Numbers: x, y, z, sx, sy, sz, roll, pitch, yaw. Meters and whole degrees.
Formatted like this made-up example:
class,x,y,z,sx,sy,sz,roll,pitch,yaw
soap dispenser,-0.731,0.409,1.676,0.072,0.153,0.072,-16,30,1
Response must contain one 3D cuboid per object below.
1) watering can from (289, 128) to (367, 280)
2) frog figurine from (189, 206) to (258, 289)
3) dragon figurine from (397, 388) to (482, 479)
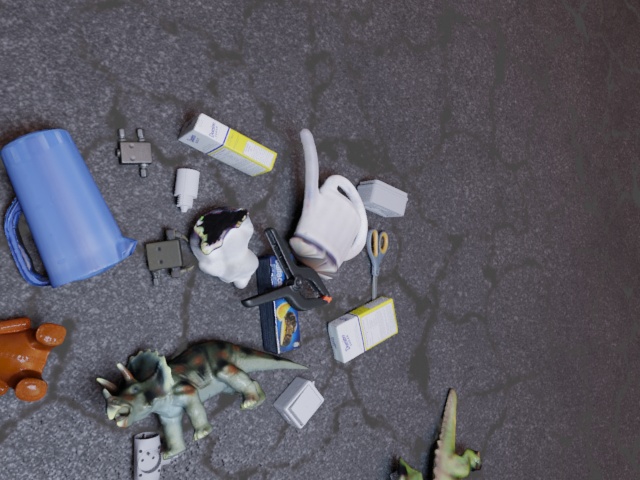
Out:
class,x,y,z,sx,sy,sz,roll,pitch,yaw
watering can,0.003,-0.056,1.122,0.341,0.104,0.228,51,57,-41
frog figurine,-0.182,0.015,1.029,0.156,0.123,0.140,73,37,-51
dragon figurine,0.276,0.569,1.240,0.241,0.121,0.418,18,58,-39
